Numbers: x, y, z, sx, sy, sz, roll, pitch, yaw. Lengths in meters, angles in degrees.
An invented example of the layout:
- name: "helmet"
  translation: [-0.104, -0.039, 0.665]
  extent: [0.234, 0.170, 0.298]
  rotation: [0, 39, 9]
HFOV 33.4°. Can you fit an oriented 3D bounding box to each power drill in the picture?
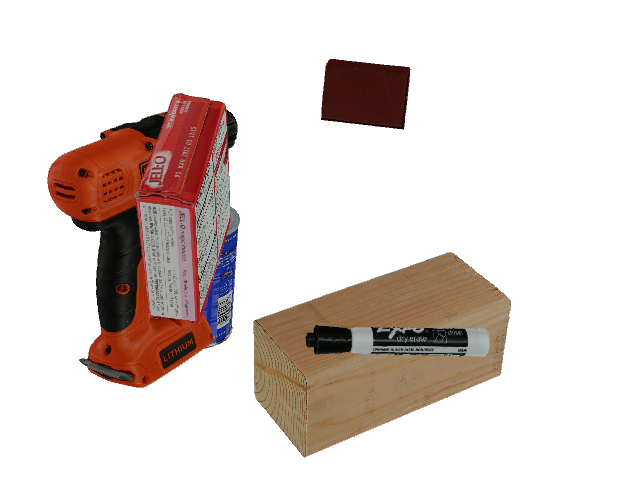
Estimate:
- name: "power drill"
  translation: [-0.121, 0.000, 0.794]
  extent: [0.057, 0.188, 0.184]
  rotation: [12, 25, 31]

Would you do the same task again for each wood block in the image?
- name: "wood block"
  translation: [0.053, 0.094, 0.927]
  extent: [0.205, 0.090, 0.091]
  rotation: [-17, 38, -26]

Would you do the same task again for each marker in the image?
- name: "marker"
  translation: [0.050, 0.066, 0.696]
  extent: [0.121, 0.020, 0.020]
  rotation: [2, 0, -11]

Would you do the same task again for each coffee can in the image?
- name: "coffee can"
  translation: [-0.145, 0.035, 1.185]
  extent: [0.103, 0.140, 0.103]
  rotation: [5, 24, -2]

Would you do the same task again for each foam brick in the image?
- name: "foam brick"
  translation: [0.042, -0.135, 0.980]
  extent: [0.078, 0.051, 0.053]
  rotation: [7, 17, 5]

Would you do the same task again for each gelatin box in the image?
- name: "gelatin box"
  translation: [-0.067, -0.015, 0.526]
  extent: [0.030, 0.073, 0.089]
  rotation: [7, -43, 4]
